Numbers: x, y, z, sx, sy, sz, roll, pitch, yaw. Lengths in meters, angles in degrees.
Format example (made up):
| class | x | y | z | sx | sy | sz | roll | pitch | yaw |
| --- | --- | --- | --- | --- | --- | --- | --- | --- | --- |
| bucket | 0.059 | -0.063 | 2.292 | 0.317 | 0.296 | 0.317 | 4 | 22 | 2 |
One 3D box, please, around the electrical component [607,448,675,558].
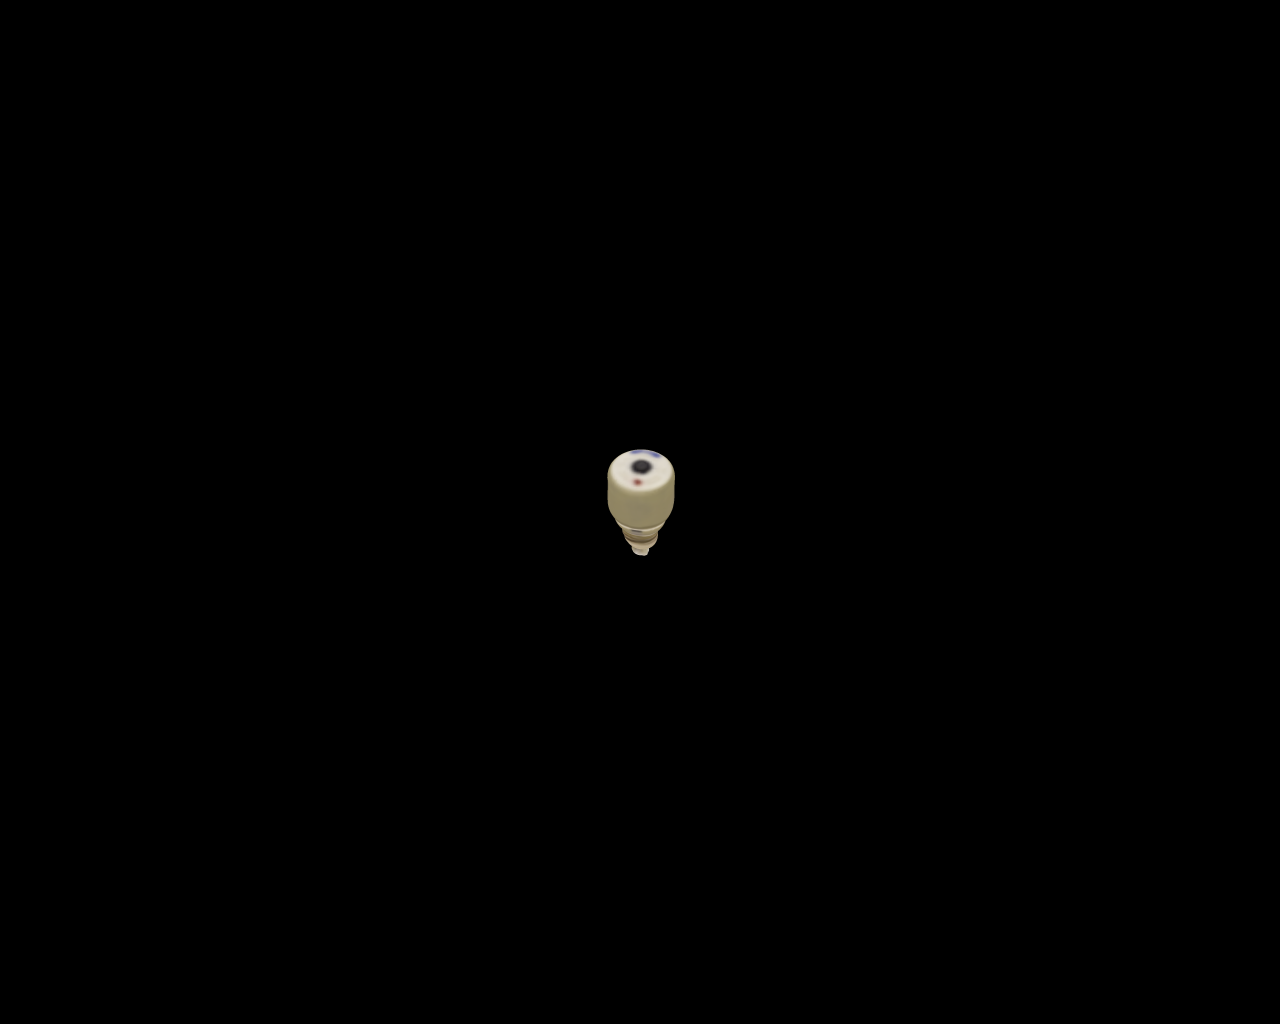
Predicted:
| class | x | y | z | sx | sy | sz | roll | pitch | yaw |
| --- | --- | --- | --- | --- | --- | --- | --- | --- | --- |
| electrical component | 0.001 | -0.003 | 0.650 | 0.040 | 0.040 | 0.078 | 0 | -44 | 0 |
